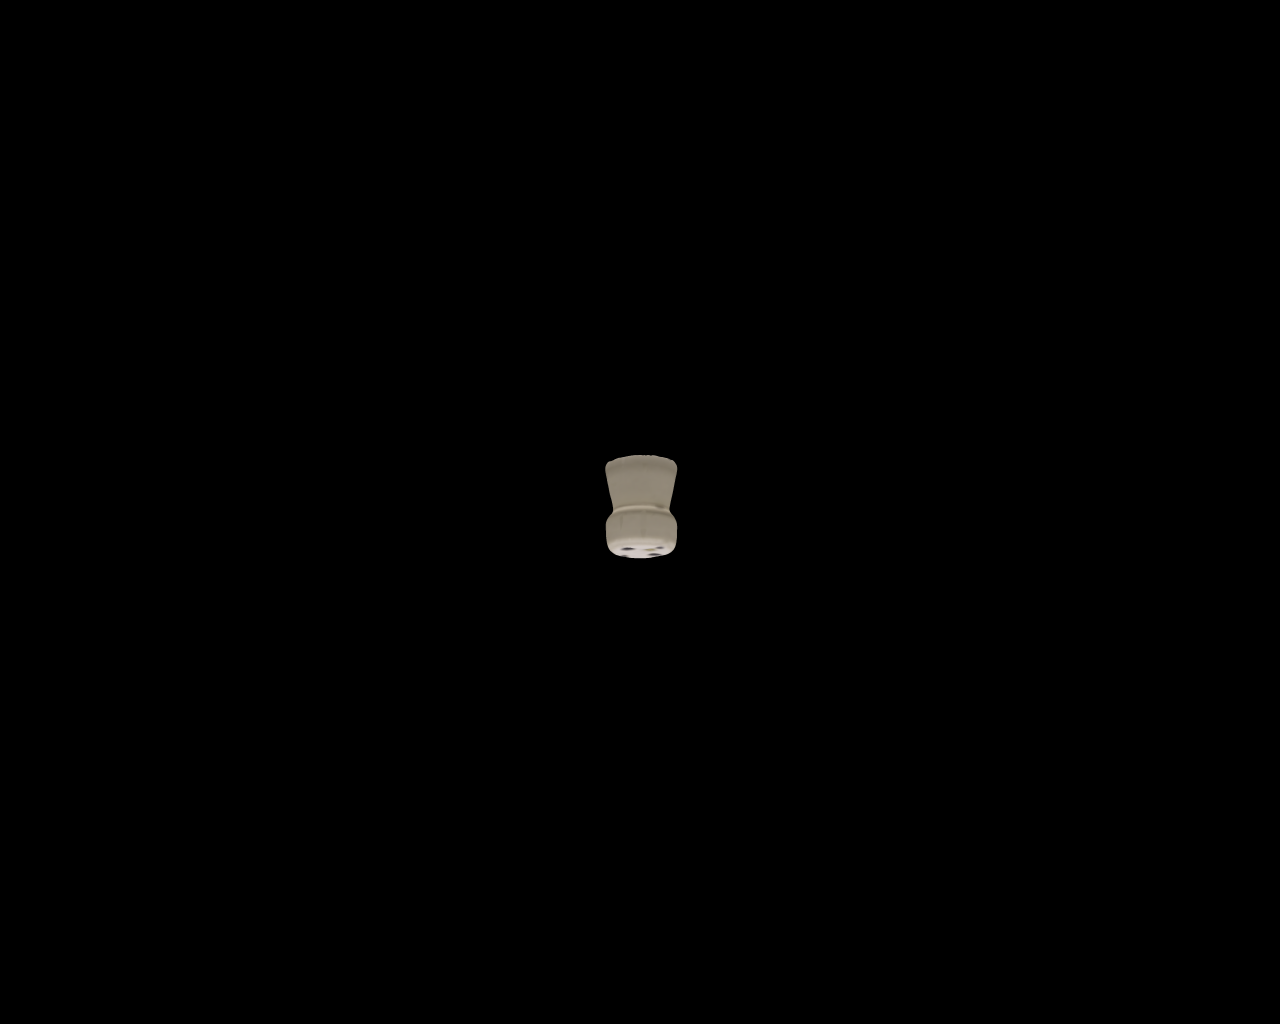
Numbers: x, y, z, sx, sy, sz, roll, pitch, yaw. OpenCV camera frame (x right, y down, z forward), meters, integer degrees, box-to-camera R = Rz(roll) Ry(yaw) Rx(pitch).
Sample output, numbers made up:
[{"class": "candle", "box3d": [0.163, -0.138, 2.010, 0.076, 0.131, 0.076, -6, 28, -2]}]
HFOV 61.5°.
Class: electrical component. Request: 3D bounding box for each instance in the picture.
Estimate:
[{"class": "electrical component", "box3d": [0.001, -0.003, 0.650, 0.045, 0.055, 0.045, 0, -15, 0]}]
